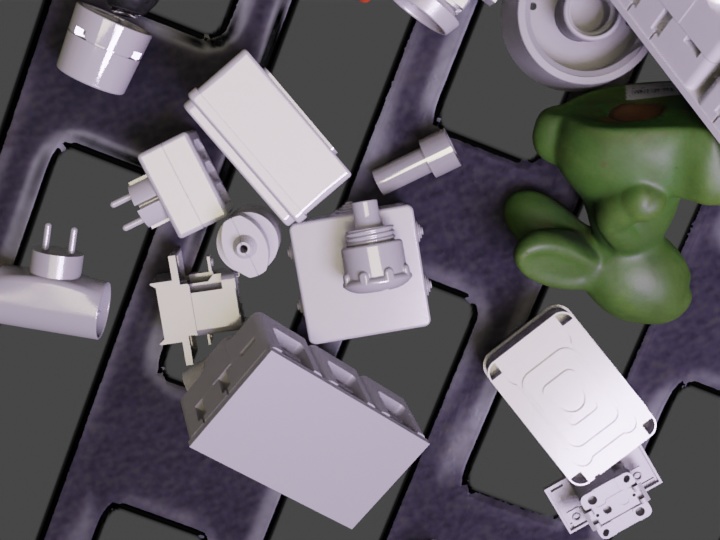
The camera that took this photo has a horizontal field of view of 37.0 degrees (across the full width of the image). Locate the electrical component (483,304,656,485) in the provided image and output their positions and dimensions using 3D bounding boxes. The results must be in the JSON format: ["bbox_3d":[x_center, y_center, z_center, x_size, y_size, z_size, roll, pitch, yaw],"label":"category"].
[{"bbox_3d":[0.152,0.090,0.787,0.078,0.057,0.113,-39,89,5],"label":"electrical component"}]

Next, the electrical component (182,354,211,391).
[{"bbox_3d":[-0.086,0.072,0.795,0.081,0.043,0.043,-32,99,4],"label":"electrical component"}]

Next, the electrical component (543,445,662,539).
[{"bbox_3d":[0.185,0.166,0.805,0.081,0.064,0.042,-31,100,4],"label":"electrical component"}]

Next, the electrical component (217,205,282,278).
[{"bbox_3d":[-0.079,-0.021,0.760,0.043,0.081,0.043,0,99,-1],"label":"electrical component"}]

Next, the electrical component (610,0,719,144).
[{"bbox_3d":[0.256,-0.132,0.668,0.105,0.060,0.186,-13,62,-31],"label":"electrical component"}]

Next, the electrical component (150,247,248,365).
[{"bbox_3d":[-0.116,0.024,0.787,0.064,0.042,0.081,-8,100,-1],"label":"electrical component"}]

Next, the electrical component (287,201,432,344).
[{"bbox_3d":[0.000,0.000,0.781,0.100,0.048,0.099,-9,100,1],"label":"electrical component"}]

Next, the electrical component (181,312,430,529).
[{"bbox_3d":[-0.040,0.106,0.763,0.150,0.061,0.089,34,103,-30],"label":"electrical component"}]

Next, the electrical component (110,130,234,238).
[{"bbox_3d":[-0.140,-0.054,0.771,0.077,0.047,0.065,-26,99,4],"label":"electrical component"}]

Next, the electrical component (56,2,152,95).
[{"bbox_3d":[-0.180,-0.154,0.751,0.055,0.055,0.047,25,102,-5],"label":"electrical component"}]

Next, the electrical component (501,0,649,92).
[{"bbox_3d":[0.156,-0.178,0.748,0.108,0.060,0.108,0,99,-1],"label":"electrical component"}]

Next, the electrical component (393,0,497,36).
[{"bbox_3d":[0.056,-0.201,0.745,0.078,0.058,0.057,35,95,-7],"label":"electrical component"}]

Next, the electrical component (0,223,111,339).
[{"bbox_3d":[-0.222,0.006,0.781,0.077,0.043,0.079,10,99,-2],"label":"electrical component"}]

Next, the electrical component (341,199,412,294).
[{"bbox_3d":[0.008,-0.016,0.731,0.048,0.048,0.062,-10,92,1],"label":"electrical component"}]

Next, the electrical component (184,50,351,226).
[{"bbox_3d":[-0.061,-0.090,0.735,0.056,0.108,0.108,-40,98,3],"label":"electrical component"}]
